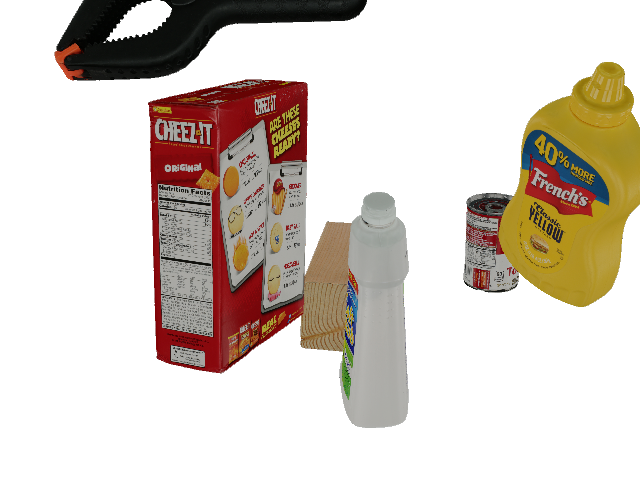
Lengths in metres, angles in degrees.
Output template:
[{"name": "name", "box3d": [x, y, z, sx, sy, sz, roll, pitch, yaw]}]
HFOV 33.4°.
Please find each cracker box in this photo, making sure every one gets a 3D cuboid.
[{"name": "cracker box", "box3d": [-0.074, -0.019, 0.889, 0.072, 0.214, 0.164, 7, 16, 22]}]

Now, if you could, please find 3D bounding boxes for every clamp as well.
[{"name": "clamp", "box3d": [-0.084, -0.168, 0.740, 0.210, 0.165, 0.036, -39, -19, -8]}]

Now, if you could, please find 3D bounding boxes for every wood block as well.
[{"name": "wood block", "box3d": [0.036, 0.054, 1.347, 0.091, 0.090, 0.206, 4, 22, 7]}]

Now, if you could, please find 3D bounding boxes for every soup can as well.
[{"name": "soup can", "box3d": [0.205, 0.003, 1.267, 0.068, 0.102, 0.068, 0, 22, 0]}]

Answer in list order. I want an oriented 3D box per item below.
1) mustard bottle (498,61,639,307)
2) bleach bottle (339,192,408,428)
[{"name": "mustard bottle", "box3d": [0.185, -0.045, 0.763, 0.058, 0.192, 0.096, -26, 53, -27]}, {"name": "bleach bottle", "box3d": [0.053, 0.060, 1.020, 0.068, 0.251, 0.102, -3, 37, -3]}]
